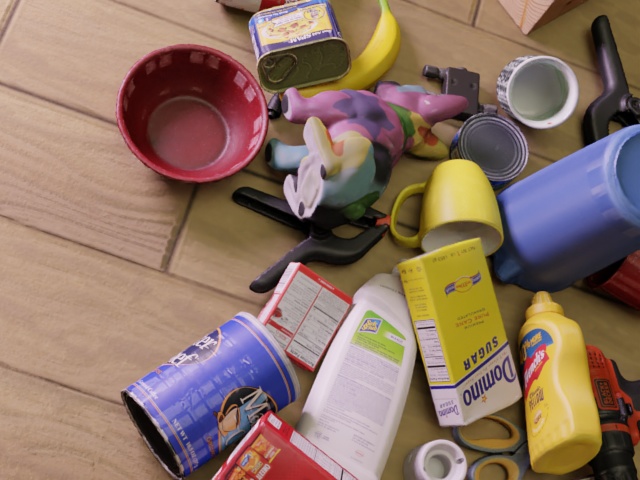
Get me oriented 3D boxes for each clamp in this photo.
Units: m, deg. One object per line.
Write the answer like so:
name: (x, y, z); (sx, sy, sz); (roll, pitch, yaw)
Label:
clamp: (0.383, -0.157, 1.290); (0.164, 0.036, 0.210); (22, 69, -6)
clamp: (-0.007, 0.001, 1.134); (0.171, 0.039, 0.120); (1, 71, -9)

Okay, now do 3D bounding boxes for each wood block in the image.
wood block: (0.320, -0.350, 1.317); (0.205, 0.091, 0.090); (-31, 80, -22)

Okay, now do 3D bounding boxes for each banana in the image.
banana: (0.036, -0.199, 1.218); (0.069, 0.037, 0.197); (39, 62, 8)

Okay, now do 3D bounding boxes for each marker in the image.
marker: (-0.034, -0.187, 1.207); (0.020, 0.020, 0.121); (25, 66, -4)

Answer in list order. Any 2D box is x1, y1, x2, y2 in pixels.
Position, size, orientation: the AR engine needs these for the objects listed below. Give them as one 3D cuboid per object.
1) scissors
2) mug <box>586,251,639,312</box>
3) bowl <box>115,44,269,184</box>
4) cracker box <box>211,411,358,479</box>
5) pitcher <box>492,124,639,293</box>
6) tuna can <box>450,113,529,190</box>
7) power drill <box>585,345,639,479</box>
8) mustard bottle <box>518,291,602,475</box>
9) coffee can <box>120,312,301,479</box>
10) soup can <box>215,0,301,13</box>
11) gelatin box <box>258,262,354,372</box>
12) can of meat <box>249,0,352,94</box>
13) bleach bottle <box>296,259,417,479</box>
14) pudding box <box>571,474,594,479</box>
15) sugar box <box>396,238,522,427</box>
scissors: (0.235, 0.232, 1.120); (0.201, 0.016, 0.096); (12, 65, -8)
mug: (0.362, 0.024, 1.191); (0.081, 0.093, 0.117); (30, 64, -7)
bowl: (-0.138, -0.126, 1.139); (0.162, 0.055, 0.162); (4, 69, -12)
cracker box: (-0.016, 0.286, 0.978); (0.213, 0.072, 0.164); (38, 95, 1)
pitcher: (0.287, -0.039, 1.109); (0.144, 0.243, 0.149); (8, 74, -15)
tuna can: (0.193, -0.101, 1.224); (0.086, 0.034, 0.086); (5, 69, -12)
power drill: (0.358, 0.197, 1.123); (0.187, 0.057, 0.184); (5, 53, -15)
mustard bottle: (0.243, 0.138, 1.109); (0.058, 0.096, 0.191); (8, 54, -12)
coffee can: (-0.104, 0.148, 1.021); (0.140, 0.103, 0.103); (-33, 81, -22)
soup can: (-0.062, -0.290, 1.212); (0.102, 0.069, 0.068); (14, 68, -8)
gelatin box: (-0.019, 0.078, 1.090); (0.073, 0.030, 0.089); (34, 78, -19)
can of meat: (-0.024, -0.215, 1.169); (0.102, 0.057, 0.084); (-13, 48, -1)
bleach bottle: (0.056, 0.133, 1.089); (0.102, 0.068, 0.250); (27, 64, -3)
pudding box: (0.255, 0.293, 1.091); (0.113, 0.039, 0.090); (-8, 70, -19)
sugar box: (0.145, 0.094, 1.098); (0.093, 0.048, 0.176); (-17, 90, -37)
